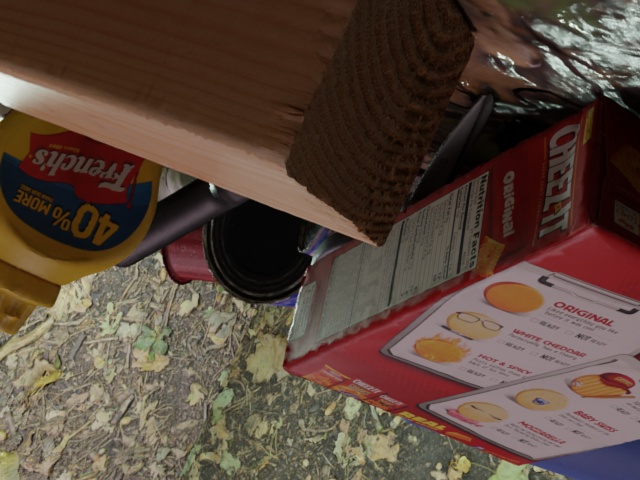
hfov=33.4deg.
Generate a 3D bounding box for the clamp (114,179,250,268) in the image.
[{"bbox_3d":[-0.039,-0.038,0.597,0.036,0.164,0.210,59,161,-5],"label":"clamp"}]

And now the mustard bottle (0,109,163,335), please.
[{"bbox_3d":[-0.129,-0.040,0.567,0.096,0.191,0.058,27,174,-25],"label":"mustard bottle"}]

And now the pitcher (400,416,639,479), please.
[{"bbox_3d":[0.174,0.101,0.706,0.242,0.149,0.145,16,-157,-3],"label":"pitcher"}]

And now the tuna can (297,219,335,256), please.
[{"bbox_3d":[0.019,-0.026,0.636,0.033,0.086,0.086,23,175,-9],"label":"tuna can"}]

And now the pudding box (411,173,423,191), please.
[{"bbox_3d":[0.085,-0.013,0.720,0.114,0.039,0.090,17,170,37],"label":"pudding box"}]

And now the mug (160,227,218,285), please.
[{"bbox_3d":[-0.068,-0.003,0.875,0.082,0.093,0.117,6,170,20],"label":"mug"}]

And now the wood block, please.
[{"bbox_3d":[-0.059,-0.081,0.414,0.206,0.091,0.090,22,173,30],"label":"wood block"}]

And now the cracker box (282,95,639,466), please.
[{"bbox_3d":[0.109,0.035,0.502,0.164,0.072,0.214,26,147,-24],"label":"cracker box"}]

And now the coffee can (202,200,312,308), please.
[{"bbox_3d":[-0.005,0.001,0.782,0.103,0.103,0.140,21,-176,29],"label":"coffee can"}]

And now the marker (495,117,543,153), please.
[{"bbox_3d":[0.134,-0.025,0.498,0.121,0.020,0.020,26,174,-15],"label":"marker"}]

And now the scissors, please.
[{"bbox_3d":[0.063,-0.003,0.555,0.096,0.016,0.202,29,145,-16],"label":"scissors"}]

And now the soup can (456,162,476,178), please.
[{"bbox_3d":[0.102,0.001,0.617,0.102,0.068,0.068,25,175,-8],"label":"soup can"}]

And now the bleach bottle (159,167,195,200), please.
[{"bbox_3d":[-0.149,-0.042,0.830,0.068,0.102,0.251,28,161,-28],"label":"bleach bottle"}]
